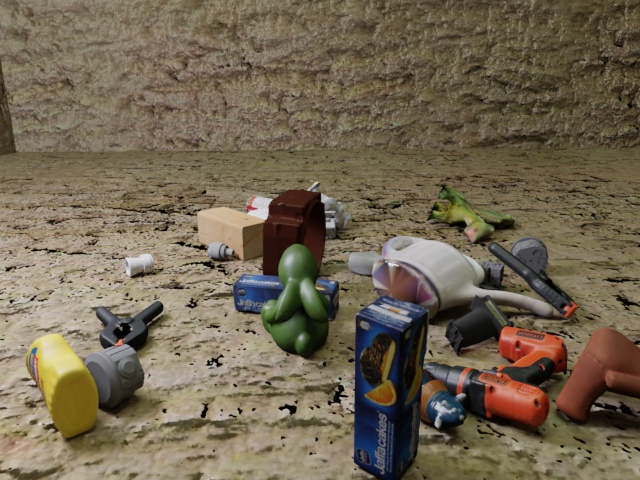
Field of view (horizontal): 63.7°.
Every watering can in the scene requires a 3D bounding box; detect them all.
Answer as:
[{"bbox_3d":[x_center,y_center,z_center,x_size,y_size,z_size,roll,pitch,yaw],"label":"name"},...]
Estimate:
[{"bbox_3d":[0.250,0.084,0.999,0.227,0.102,0.351,-22,40,-40],"label":"watering can"}]

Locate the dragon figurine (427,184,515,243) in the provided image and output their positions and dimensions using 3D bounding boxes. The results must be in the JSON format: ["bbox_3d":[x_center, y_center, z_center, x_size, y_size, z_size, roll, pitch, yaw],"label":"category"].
[{"bbox_3d":[0.463,-0.084,1.560,0.244,0.120,0.416,22,26,13],"label":"dragon figurine"}]

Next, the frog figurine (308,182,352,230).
[{"bbox_3d":[0.005,-0.076,1.502,0.135,0.159,0.125,-41,5,37],"label":"frog figurine"}]
